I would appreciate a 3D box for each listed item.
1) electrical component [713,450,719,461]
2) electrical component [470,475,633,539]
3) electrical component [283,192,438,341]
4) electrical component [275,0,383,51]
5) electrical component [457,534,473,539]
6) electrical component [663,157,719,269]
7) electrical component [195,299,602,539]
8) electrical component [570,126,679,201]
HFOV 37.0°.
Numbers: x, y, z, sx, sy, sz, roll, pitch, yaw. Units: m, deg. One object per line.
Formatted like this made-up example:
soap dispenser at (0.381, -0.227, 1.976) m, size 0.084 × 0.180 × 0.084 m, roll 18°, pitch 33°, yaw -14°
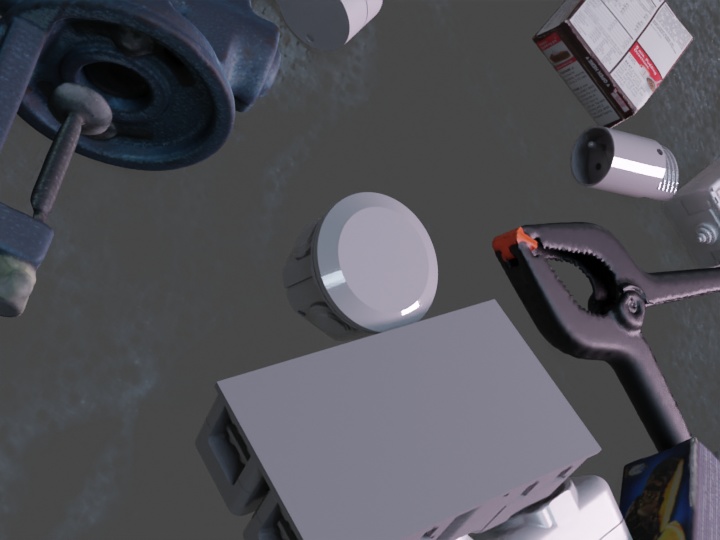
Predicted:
electrical component at (0.254, 0.154, 0.743) m, size 0.040 × 0.040 × 0.078 m, roll 25°, pitch 63°, yaw -26°
electrical component at (0.111, 0.163, 0.637) m, size 0.095 × 0.054 × 0.059 m, roll -24°, pitch 90°, yaw -36°
electrical component at (0.000, 0.000, 0.612) m, size 0.080 × 0.051 × 0.080 m, roll 10°, pitch 71°, yaw -31°
electrical component at (-0.055, -0.184, 0.628) m, size 0.138 × 0.052 × 0.073 m, roll 48°, pitch 56°, yaw -12°
electrical component at (0.049, 0.178, 0.598) m, size 0.045 × 0.045 × 0.055 m, roll -15°, pitch 85°, yaw -36°
electrical component at (0.275, -0.045, 0.806) m, size 0.096 × 0.061 × 0.061 m, roll -35°, pitch 97°, yaw -28°
electrical component at (0.020, 0.094, 0.569) m, size 0.186 × 0.060 × 0.105 m, roll -14°, pitch 59°, yaw -35°
electrical component at (0.195, -0.074, 0.768) m, size 0.081 × 0.043 × 0.043 m, roll 8°, pitch 72°, yaw -32°
